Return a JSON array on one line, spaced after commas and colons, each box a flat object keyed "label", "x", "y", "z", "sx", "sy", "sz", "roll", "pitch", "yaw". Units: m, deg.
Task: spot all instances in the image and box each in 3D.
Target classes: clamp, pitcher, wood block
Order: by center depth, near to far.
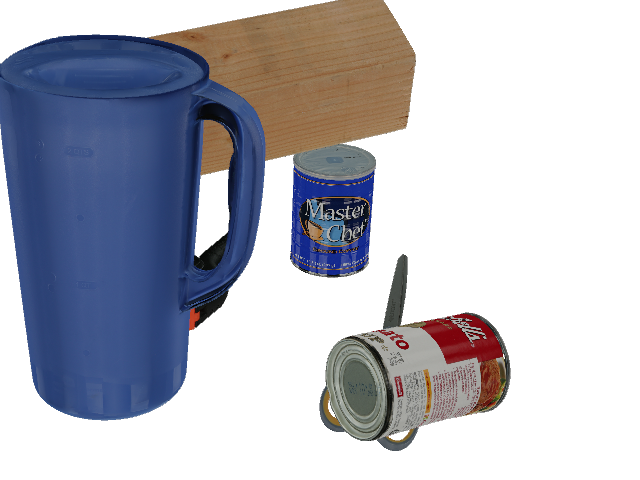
[{"label": "pitcher", "x": -0.131, "y": -0.005, "z": 0.705, "sx": 0.144, "sy": 0.243, "sz": 0.149, "roll": -12, "pitch": 30, "yaw": -29}, {"label": "wood block", "x": -0.033, "y": -0.133, "z": 0.911, "sx": 0.206, "sy": 0.090, "sz": 0.091, "roll": -14, "pitch": -37, "yaw": -14}, {"label": "clamp", "x": -0.124, "y": 0.032, "z": 1.083, "sx": 0.120, "sy": 0.039, "sz": 0.171, "roll": -11, "pitch": 34, "yaw": -11}]

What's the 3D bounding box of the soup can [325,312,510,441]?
[{"label": "soup can", "x": 0.062, "y": 0.088, "z": 0.691, "sx": 0.102, "sy": 0.068, "sz": 0.069, "roll": -7, "pitch": 4, "yaw": -34}]

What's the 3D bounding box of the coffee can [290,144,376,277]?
[{"label": "coffee can", "x": 0.015, "y": -0.039, "z": 1.345, "sx": 0.103, "sy": 0.140, "sz": 0.103, "roll": 2, "pitch": 27, "yaw": -1}]

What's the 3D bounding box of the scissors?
[{"label": "scissors", "x": 0.043, "y": 0.096, "z": 0.953, "sx": 0.096, "sy": 0.202, "sz": 0.016, "roll": -3, "pitch": -38, "yaw": -3}]
